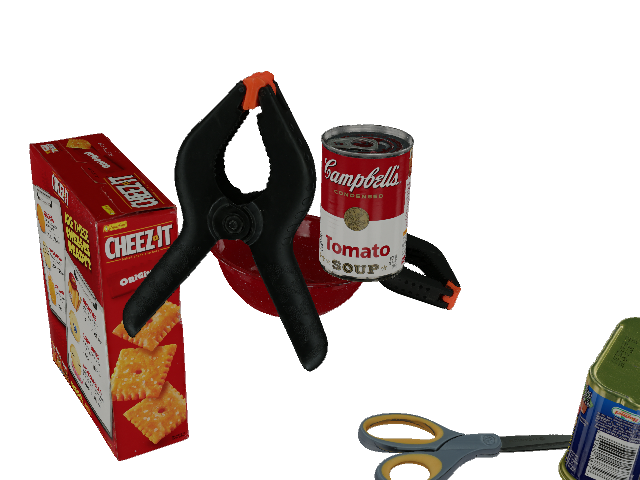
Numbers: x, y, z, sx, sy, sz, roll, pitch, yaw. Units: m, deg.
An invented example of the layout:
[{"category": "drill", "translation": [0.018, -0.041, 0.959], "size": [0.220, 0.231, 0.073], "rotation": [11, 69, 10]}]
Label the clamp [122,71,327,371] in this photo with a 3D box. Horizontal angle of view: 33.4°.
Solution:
[{"category": "clamp", "translation": [-0.056, -0.009, 0.602], "size": [0.120, 0.171, 0.039], "rotation": [0, 14, 1]}]

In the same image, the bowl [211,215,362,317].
[{"category": "bowl", "translation": [-0.027, 0.029, 1.007], "size": [0.162, 0.055, 0.162], "rotation": [6, 24, -3]}]

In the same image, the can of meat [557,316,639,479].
[{"category": "can of meat", "translation": [0.203, 0.109, 0.702], "size": [0.057, 0.084, 0.101], "rotation": [21, 35, 23]}]

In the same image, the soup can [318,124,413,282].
[{"category": "soup can", "translation": [0.033, -0.028, 0.799], "size": [0.068, 0.102, 0.068], "rotation": [1, 24, -1]}]

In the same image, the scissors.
[{"category": "scissors", "translation": [0.128, 0.179, 0.868], "size": [0.202, 0.016, 0.096], "rotation": [7, 34, 7]}]

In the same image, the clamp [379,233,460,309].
[{"category": "clamp", "translation": [0.070, 0.012, 1.241], "size": [0.164, 0.036, 0.210], "rotation": [-20, 50, -38]}]

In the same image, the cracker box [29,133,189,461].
[{"category": "cracker box", "translation": [-0.169, 0.041, 0.862], "size": [0.072, 0.214, 0.164], "rotation": [-14, 32, -27]}]
